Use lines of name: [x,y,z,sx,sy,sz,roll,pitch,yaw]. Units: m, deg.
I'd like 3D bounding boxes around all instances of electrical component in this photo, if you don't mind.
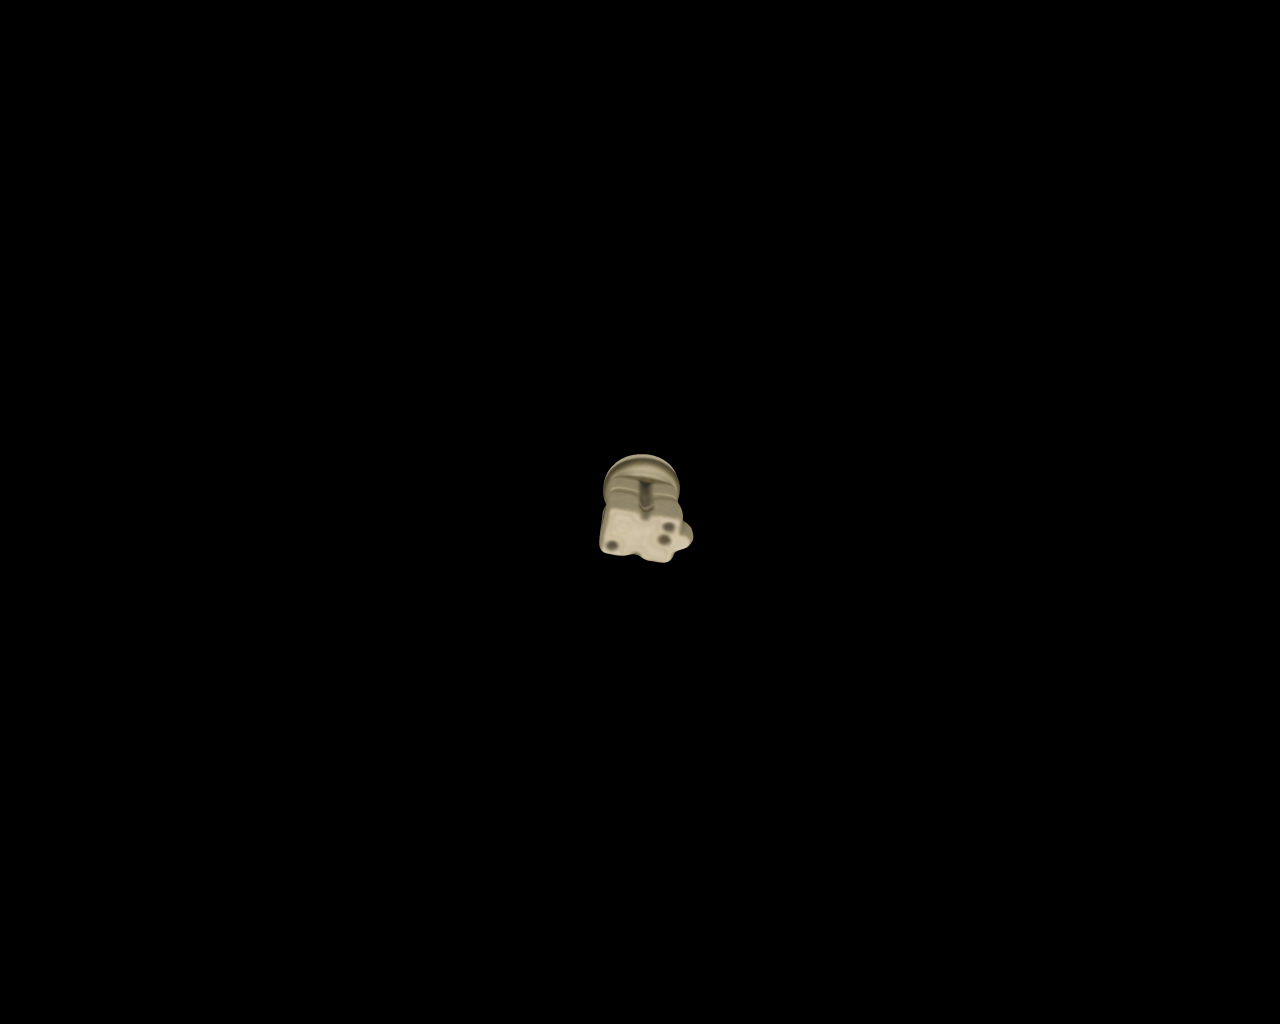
electrical component: [0.001,-0.003,0.650,0.066,0.048,0.055,10,37,-8]
